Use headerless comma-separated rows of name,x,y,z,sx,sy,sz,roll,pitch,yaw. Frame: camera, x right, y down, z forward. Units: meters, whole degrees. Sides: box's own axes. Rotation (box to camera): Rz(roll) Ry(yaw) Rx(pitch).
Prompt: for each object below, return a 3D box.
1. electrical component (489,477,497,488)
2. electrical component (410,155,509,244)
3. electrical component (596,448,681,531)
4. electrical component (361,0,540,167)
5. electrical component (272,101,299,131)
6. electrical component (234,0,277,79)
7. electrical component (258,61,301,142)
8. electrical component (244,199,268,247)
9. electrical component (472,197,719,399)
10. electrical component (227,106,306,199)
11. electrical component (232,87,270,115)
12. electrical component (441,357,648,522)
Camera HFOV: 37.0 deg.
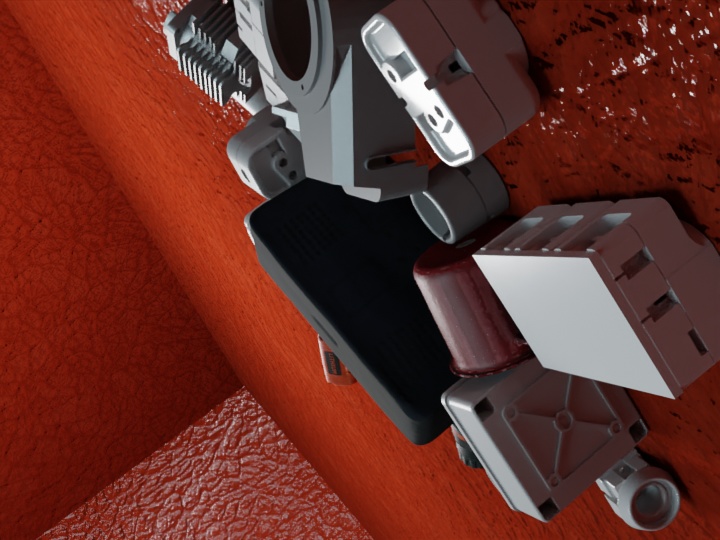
electrical component,0.155,0.189,1.036,0.066,0.055,0.048,34,156,57
electrical component,0.067,-0.051,0.744,0.055,0.047,0.055,50,167,17
electrical component,0.209,0.166,0.809,0.066,0.048,0.055,57,174,-14
electrical component,0.054,-0.114,0.602,0.095,0.059,0.054,55,167,-6
electrical component,-0.024,-0.136,0.795,0.042,0.081,0.063,19,122,29
electrical component,-0.059,-0.193,0.821,0.055,0.050,0.089,51,167,15
electrical component,-0.036,-0.138,0.880,0.089,0.050,0.055,49,166,22
electrical component,-0.044,-0.044,1.012,0.057,0.113,0.078,39,161,41
electrical component,0.139,0.010,0.615,0.089,0.062,0.150,56,167,-11
electrical component,-0.066,-0.112,0.953,0.059,0.095,0.053,36,158,54
electrical component,-0.089,-0.158,1.042,0.065,0.044,0.044,52,168,-13
electrical component,0.133,0.104,0.775,0.108,0.109,0.056,57,164,-13
